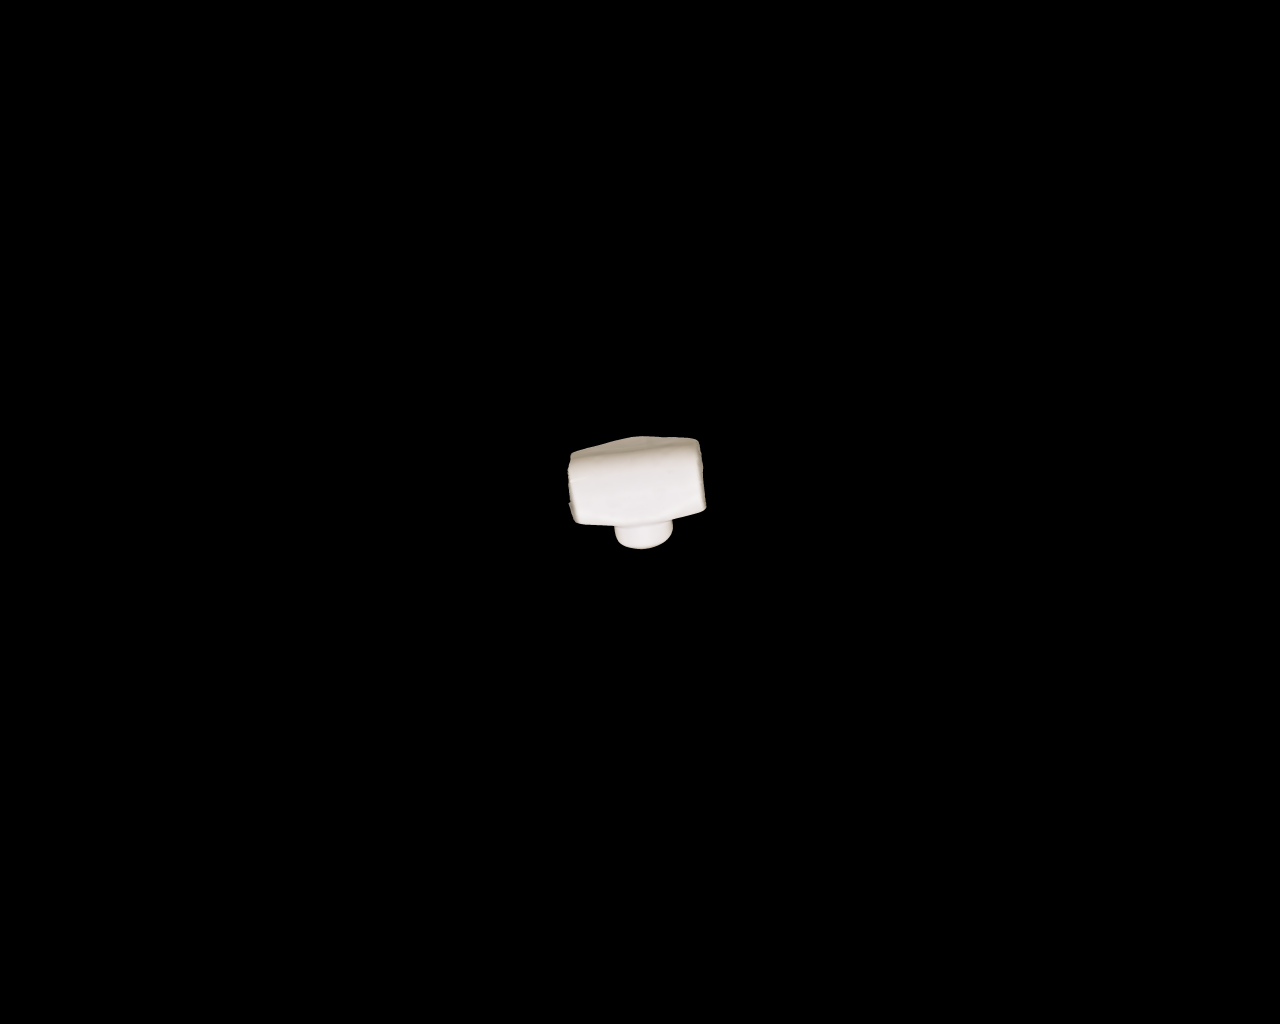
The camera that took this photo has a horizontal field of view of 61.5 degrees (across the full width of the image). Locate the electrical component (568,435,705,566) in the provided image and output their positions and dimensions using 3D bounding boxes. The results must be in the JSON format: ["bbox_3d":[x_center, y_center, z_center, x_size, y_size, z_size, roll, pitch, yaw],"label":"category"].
[{"bbox_3d":[0.001,-0.003,0.650,0.077,0.079,0.044,-6,27,3],"label":"electrical component"}]
